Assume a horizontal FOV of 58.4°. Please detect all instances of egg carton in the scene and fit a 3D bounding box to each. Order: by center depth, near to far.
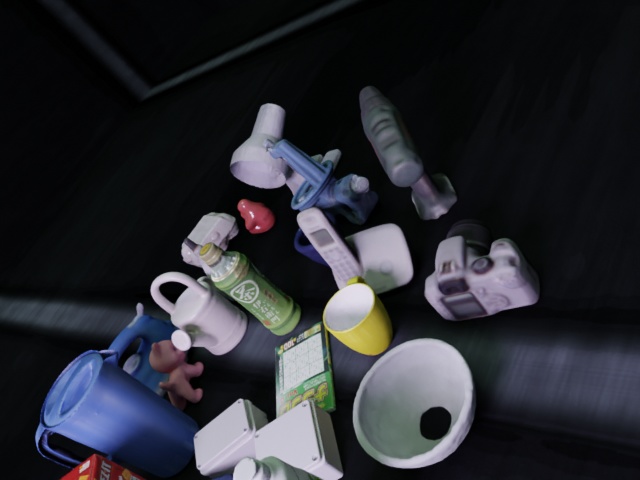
[{"bbox_3d":[-0.267,-0.001,1.392,0.107,0.070,0.150,7,58,50],"label":"egg carton"}]

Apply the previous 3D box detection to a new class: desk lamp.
[{"bbox_3d":[-0.079,-0.180,1.258,0.117,0.214,0.203,-9,46,42],"label":"desk lamp"}]

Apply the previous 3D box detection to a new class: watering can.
[{"bbox_3d":[-0.235,0.133,1.089,0.101,0.195,0.172,-40,33,5],"label":"watering can"}]

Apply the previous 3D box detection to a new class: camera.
[{"bbox_3d":[0.219,0.027,0.804,0.142,0.101,0.137,-18,40,34],"label":"camera"}]

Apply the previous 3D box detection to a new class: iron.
[{"bbox_3d":[-0.379,0.259,1.151,0.118,0.142,0.258,4,55,49],"label":"iron"}]

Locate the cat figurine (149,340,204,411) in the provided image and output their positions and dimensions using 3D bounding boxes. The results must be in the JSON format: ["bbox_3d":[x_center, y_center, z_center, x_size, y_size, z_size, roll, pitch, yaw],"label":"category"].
[{"bbox_3d":[-0.284,0.244,1.087,0.067,0.118,0.127,-36,33,13],"label":"cat figurine"}]

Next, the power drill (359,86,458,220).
[{"bbox_3d":[0.145,-0.141,0.975,0.075,0.209,0.229,-33,34,16],"label":"power drill"}]

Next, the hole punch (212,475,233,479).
[{"bbox_3d":[-0.150,0.388,0.803,0.101,0.091,0.108,-37,33,10],"label":"hole punch"}]

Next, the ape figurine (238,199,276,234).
[{"bbox_3d":[-0.152,-0.061,1.315,0.075,0.092,0.078,3,55,49],"label":"ape figurine"}]

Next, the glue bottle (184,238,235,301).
[{"bbox_3d":[-0.216,0.050,1.182,0.037,0.174,0.078,-1,52,47],"label":"glue bottle"}]

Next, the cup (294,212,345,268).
[{"bbox_3d":[0.010,0.004,1.063,0.091,0.095,0.117,-40,33,6],"label":"cup"}]

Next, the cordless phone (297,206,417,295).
[{"bbox_3d":[0.059,0.006,0.923,0.147,0.186,0.094,-22,38,30],"label":"cordless phone"}]

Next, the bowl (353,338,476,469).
[{"bbox_3d":[0.128,0.212,0.716,0.167,0.075,0.167,-28,36,23],"label":"bowl"}]

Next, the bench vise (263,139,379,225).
[{"bbox_3d":[0.002,-0.128,1.104,0.206,0.220,0.121,-15,42,37],"label":"bench vise"}]
